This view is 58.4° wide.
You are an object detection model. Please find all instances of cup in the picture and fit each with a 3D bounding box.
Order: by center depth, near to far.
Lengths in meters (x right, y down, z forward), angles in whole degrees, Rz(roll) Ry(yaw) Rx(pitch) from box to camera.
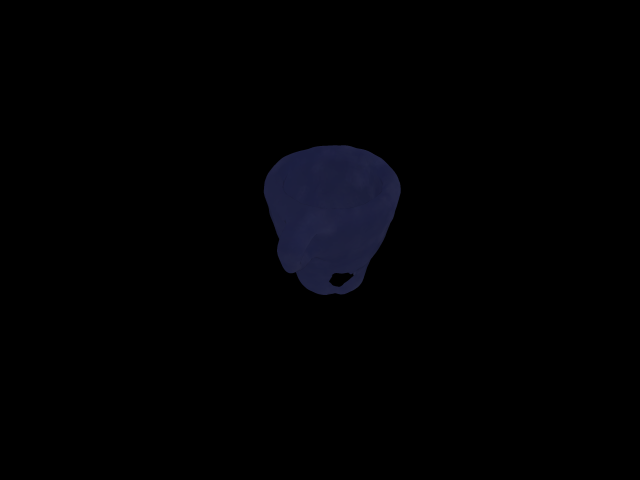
[{"bbox_3d":[0.004,0.001,0.400,0.091,0.095,0.118,14,42,17],"label":"cup"}]
